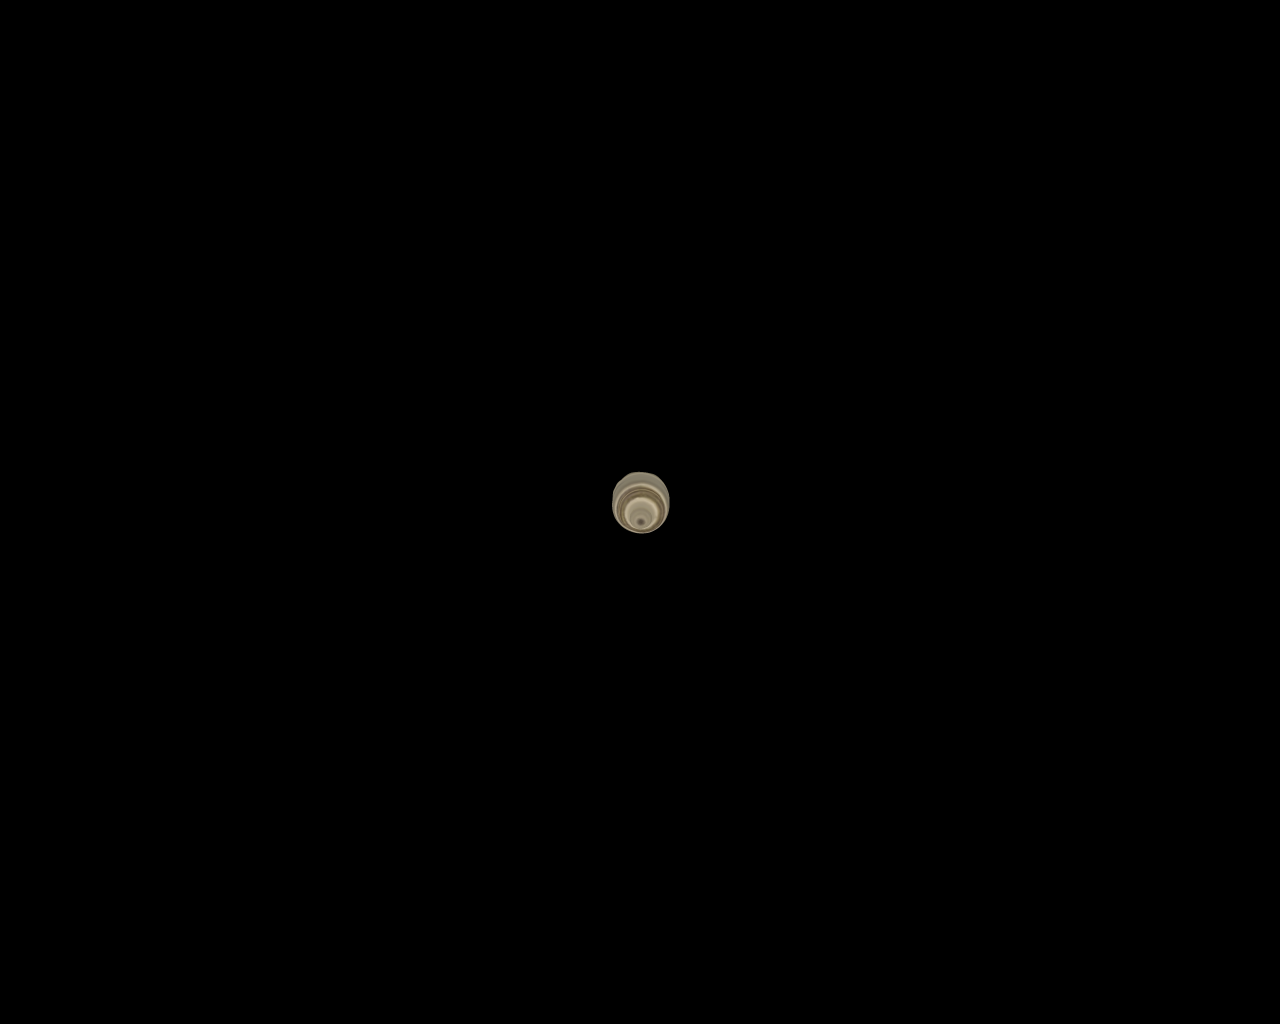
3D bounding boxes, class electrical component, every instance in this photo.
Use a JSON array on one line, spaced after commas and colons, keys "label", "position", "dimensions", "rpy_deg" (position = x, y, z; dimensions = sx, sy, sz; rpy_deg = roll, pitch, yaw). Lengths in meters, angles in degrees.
[{"label": "electrical component", "position": [0.001, -0.003, 0.650], "dimensions": [0.035, 0.035, 0.061], "rpy_deg": [0, 16, 0]}]
